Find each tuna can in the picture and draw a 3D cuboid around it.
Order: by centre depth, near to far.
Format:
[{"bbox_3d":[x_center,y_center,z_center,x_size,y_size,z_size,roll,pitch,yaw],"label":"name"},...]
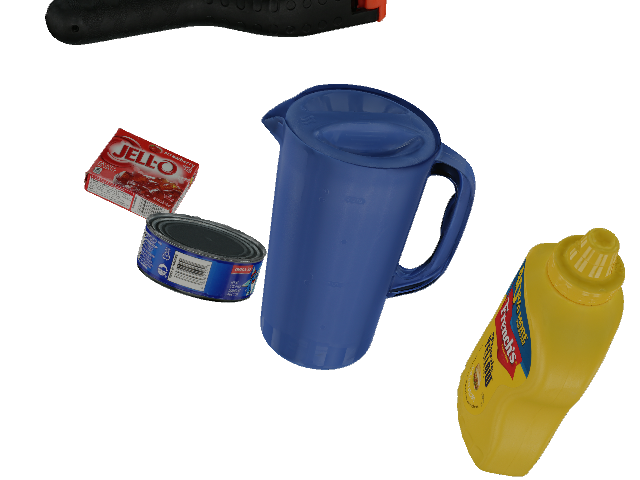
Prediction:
[{"bbox_3d":[-0.083,0.011,0.739,0.086,0.034,0.086,17,14,-4],"label":"tuna can"}]

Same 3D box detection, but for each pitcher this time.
[{"bbox_3d":[0.026,-0.002,0.942,0.144,0.243,0.149,-14,43,-31],"label":"pitcher"}]

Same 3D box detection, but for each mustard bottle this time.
[{"bbox_3d":[0.134,0.058,0.638,0.058,0.096,0.192,11,-39,-4],"label":"mustard bottle"}]

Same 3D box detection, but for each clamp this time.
[{"bbox_3d":[-0.054,-0.127,0.551,0.171,0.039,0.120,6,41,12],"label":"clamp"}]

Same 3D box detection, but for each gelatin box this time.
[{"bbox_3d":[-0.173,-0.062,1.031,0.089,0.073,0.030,25,-45,-1],"label":"gelatin box"}]
